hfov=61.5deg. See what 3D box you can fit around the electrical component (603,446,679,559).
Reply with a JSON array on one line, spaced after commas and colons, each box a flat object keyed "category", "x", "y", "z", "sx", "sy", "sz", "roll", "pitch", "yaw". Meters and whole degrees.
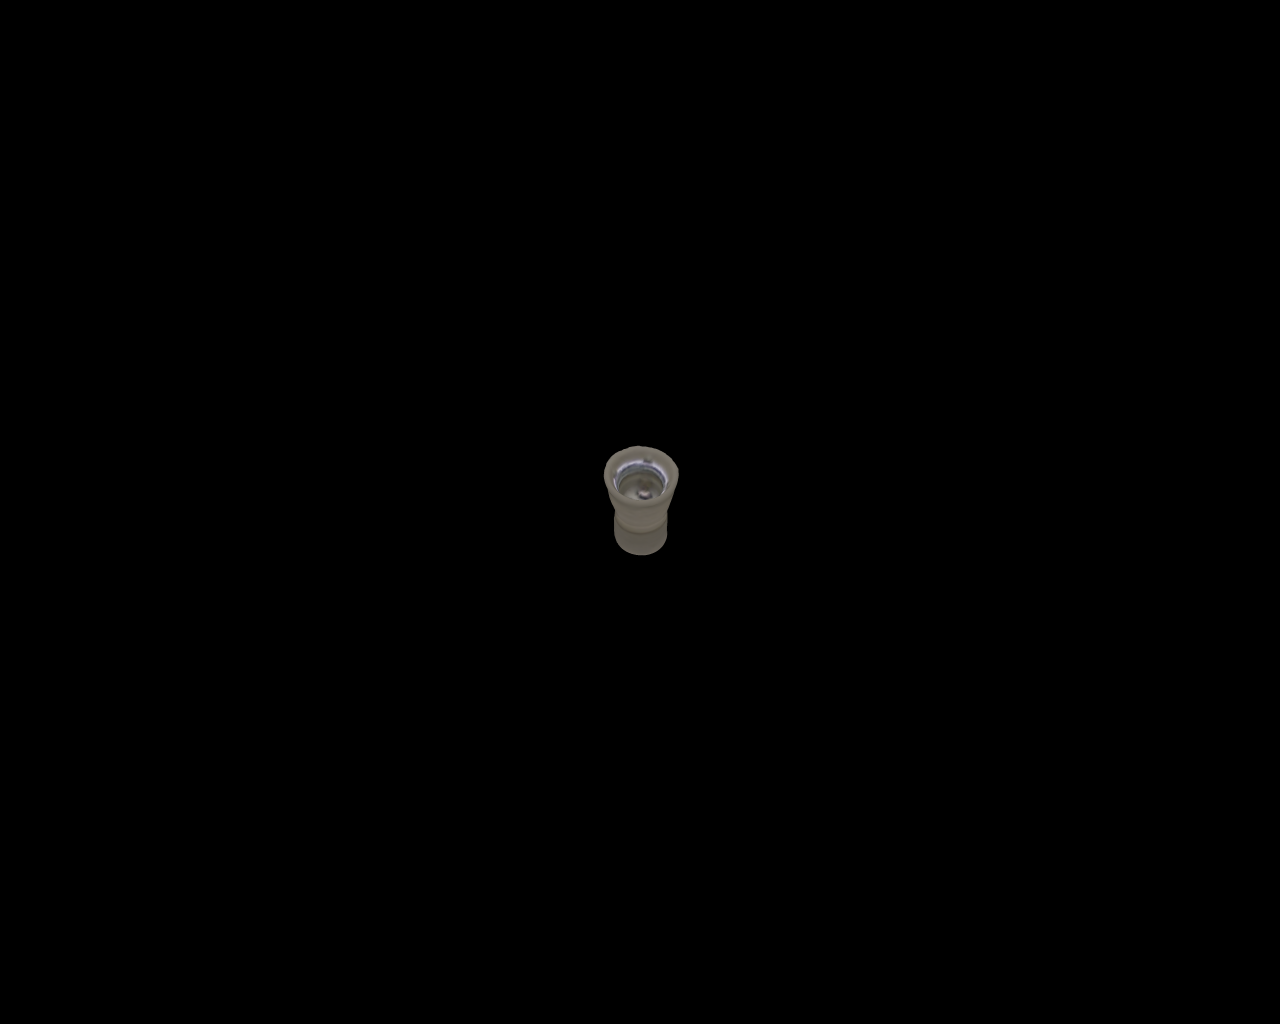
[{"category": "electrical component", "x": 0.001, "y": -0.003, "z": 0.650, "sx": 0.044, "sy": 0.044, "sz": 0.065, "roll": 0, "pitch": -39, "yaw": 0}]
